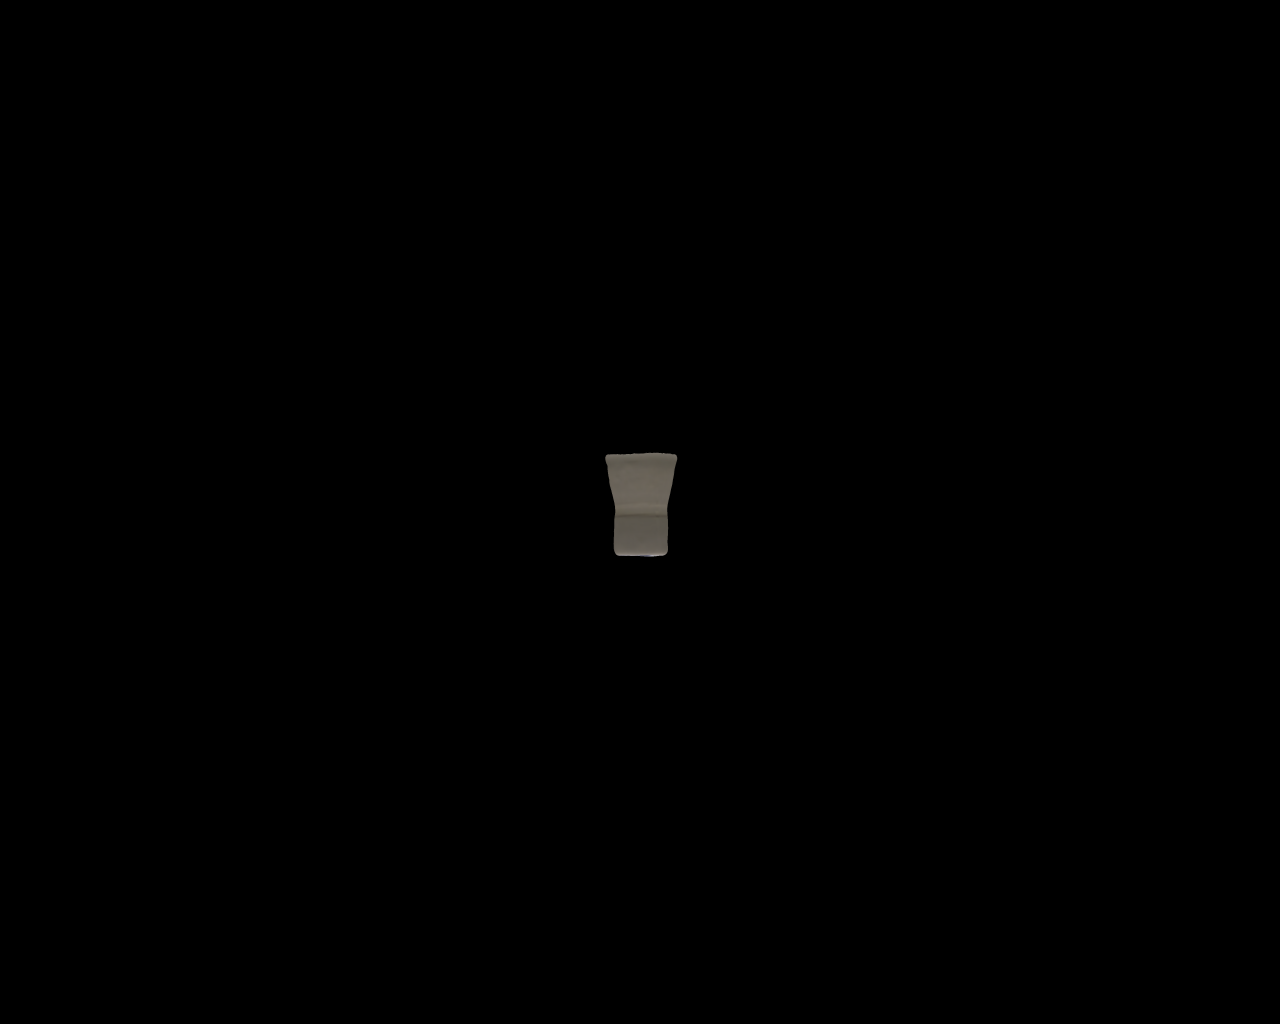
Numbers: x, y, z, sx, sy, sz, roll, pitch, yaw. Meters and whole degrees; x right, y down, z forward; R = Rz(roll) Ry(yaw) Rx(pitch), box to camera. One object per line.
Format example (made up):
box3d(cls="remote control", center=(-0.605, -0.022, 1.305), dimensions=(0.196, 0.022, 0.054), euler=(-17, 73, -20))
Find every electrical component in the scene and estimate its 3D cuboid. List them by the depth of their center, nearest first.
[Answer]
box3d(cls="electrical component", center=(0.001, -0.003, 0.650), dimensions=(0.044, 0.065, 0.044), euler=(0, -2, 0))
